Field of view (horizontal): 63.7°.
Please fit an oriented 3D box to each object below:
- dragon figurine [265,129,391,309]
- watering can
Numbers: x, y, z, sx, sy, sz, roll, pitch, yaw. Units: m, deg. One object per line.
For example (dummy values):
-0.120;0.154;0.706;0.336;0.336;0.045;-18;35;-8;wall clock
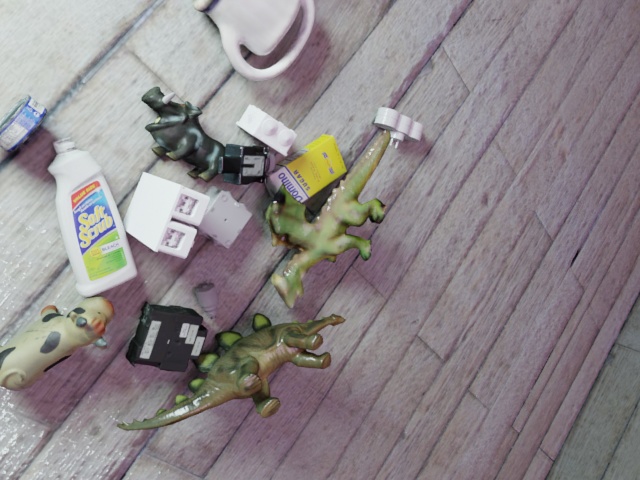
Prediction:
0.003;-0.054;1.069;0.242;0.407;0.123;8;11;-40;dragon figurine
-0.090;-0.468;0.940;0.222;0.349;0.104;29;-6;-36;watering can
